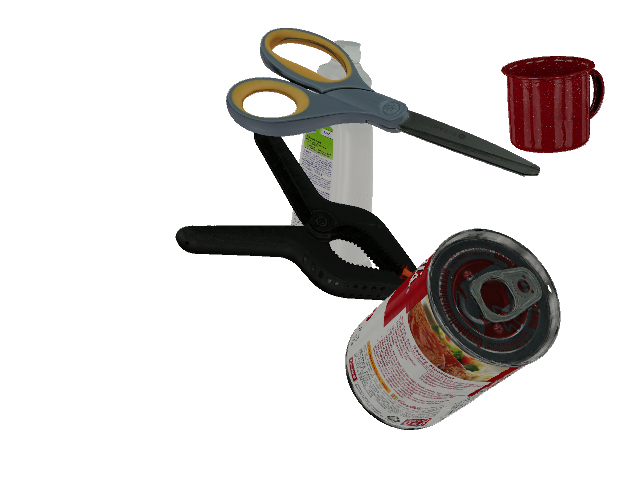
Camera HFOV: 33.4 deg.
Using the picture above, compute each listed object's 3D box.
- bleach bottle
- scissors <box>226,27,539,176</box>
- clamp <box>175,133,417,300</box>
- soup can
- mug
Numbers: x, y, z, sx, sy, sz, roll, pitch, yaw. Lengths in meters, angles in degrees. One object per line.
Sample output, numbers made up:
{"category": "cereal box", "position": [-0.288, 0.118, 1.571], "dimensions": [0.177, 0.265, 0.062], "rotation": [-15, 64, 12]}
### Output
{"category": "bleach bottle", "position": [0.021, -0.089, 1.164], "dimensions": [0.067, 0.251, 0.103], "rotation": [-9, 24, -37]}
{"category": "scissors", "position": [0.024, -0.069, 0.645], "dimensions": [0.096, 0.016, 0.202], "rotation": [-38, 58, -23]}
{"category": "clamp", "position": [-0.013, -0.002, 0.942], "dimensions": [0.210, 0.164, 0.036], "rotation": [35, -38, 7]}
{"category": "soup can", "position": [0.061, 0.047, 0.523], "dimensions": [0.068, 0.068, 0.102], "rotation": [0, -26, -24]}
{"category": "mug", "position": [0.245, -0.142, 1.102], "dimensions": [0.117, 0.081, 0.093], "rotation": [-18, 24, -26]}
